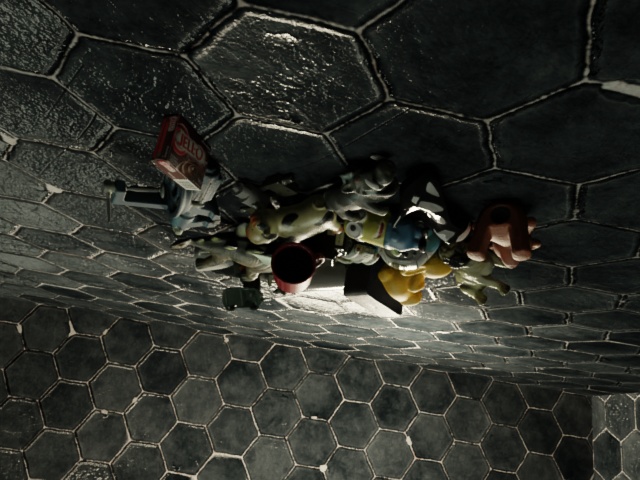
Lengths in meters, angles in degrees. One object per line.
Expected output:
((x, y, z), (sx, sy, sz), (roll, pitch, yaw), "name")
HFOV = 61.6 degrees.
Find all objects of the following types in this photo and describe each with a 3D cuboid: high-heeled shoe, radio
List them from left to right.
((0.151, 0.117, 1.437), (0.073, 0.131, 0.229), (-3, 157, 30), "radio")
((0.241, -0.072, 1.024), (0.248, 0.086, 0.145), (1, 135, -35), "high-heeled shoe")

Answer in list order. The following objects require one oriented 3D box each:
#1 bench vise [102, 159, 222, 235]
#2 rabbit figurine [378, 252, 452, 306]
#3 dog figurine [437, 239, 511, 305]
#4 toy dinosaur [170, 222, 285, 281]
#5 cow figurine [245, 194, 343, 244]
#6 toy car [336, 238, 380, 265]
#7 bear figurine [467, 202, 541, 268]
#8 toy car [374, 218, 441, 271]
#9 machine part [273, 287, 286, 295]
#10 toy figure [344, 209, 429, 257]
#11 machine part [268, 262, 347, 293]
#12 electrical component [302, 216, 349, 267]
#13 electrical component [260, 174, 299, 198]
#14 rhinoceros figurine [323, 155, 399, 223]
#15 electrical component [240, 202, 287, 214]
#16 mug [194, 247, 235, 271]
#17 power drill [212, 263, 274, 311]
((-0.308, -0.086, 1.065), (0.240, 0.129, 0.223), (0, 159, -33), "bench vise")
((0.241, 0.069, 1.343), (0.173, 0.122, 0.162), (-19, 139, 27), "rabbit figurine")
((0.335, 0.058, 1.268), (0.190, 0.121, 0.172), (26, 144, -15), "dog figurine")
((-0.151, 0.037, 1.393), (0.471, 0.105, 0.198), (9, 159, -33), "toy dinosaur")
((-0.061, -0.039, 1.109), (0.195, 0.085, 0.127), (-18, 149, 6), "cow figurine")
((0.071, 0.030, 1.304), (0.073, 0.056, 0.202), (17, 173, -24), "toy car")
((0.371, 0.011, 1.070), (0.120, 0.132, 0.195), (0, 152, 27), "bear figurine")
((0.187, 0.014, 1.188), (0.162, 0.103, 0.109), (1, 158, 14), "toy car")
((-0.070, 0.120, 1.484), (0.084, 0.039, 0.139), (-27, -176, -35), "machine part")
((0.136, -0.017, 1.122), (0.180, 0.082, 0.089), (14, 157, 12), "toy figure")
((-0.020, 0.093, 1.373), (0.243, 0.079, 0.079), (0, 165, -27), "machine part")
((-0.002, -0.004, 1.199), (0.134, 0.115, 0.058), (10, 162, 2), "electrical component")
((-0.075, -0.108, 1.080), (0.094, 0.021, 0.063), (-12, 152, 43), "electrical component")
((0.078, -0.097, 0.988), (0.112, 0.073, 0.190), (30, 155, -22), "rhinoceros figurine")
((-0.119, -0.063, 1.195), (0.102, 0.045, 0.078), (-14, 128, 43), "electrical component")
((-0.296, 0.041, 1.508), (0.107, 0.081, 0.109), (-1, 156, -6), "mug")
((-0.223, 0.119, 1.536), (0.232, 0.085, 0.207), (-1, -159, 3), "power drill")
